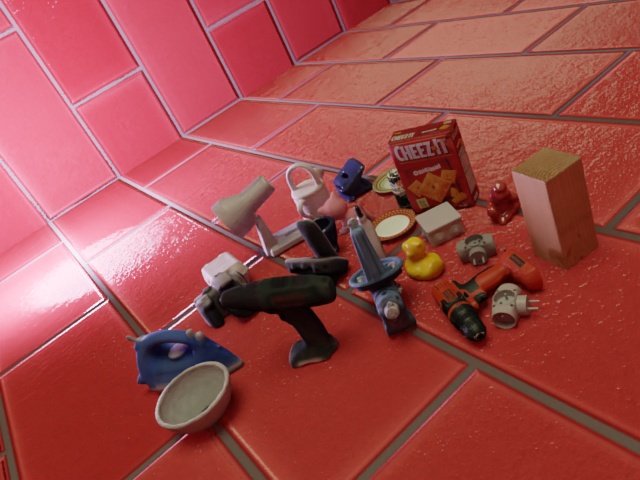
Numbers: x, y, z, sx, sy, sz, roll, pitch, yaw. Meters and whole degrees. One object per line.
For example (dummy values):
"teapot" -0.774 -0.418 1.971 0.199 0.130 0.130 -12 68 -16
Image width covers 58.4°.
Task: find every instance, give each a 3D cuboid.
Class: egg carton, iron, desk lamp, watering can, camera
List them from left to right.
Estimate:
"iron" -0.310 0.249 1.287 0.257 0.142 0.118 -14 32 23
"egg carton" -0.259 0.094 1.568 0.107 0.069 0.149 -37 31 -17
"camera" -0.229 0.147 1.427 0.143 0.101 0.136 -38 31 -19
"desk lamp" -0.168 -0.061 1.593 0.203 0.214 0.117 -30 29 -6
"watering can" -0.029 -0.139 1.624 0.101 0.194 0.172 -21 30 11

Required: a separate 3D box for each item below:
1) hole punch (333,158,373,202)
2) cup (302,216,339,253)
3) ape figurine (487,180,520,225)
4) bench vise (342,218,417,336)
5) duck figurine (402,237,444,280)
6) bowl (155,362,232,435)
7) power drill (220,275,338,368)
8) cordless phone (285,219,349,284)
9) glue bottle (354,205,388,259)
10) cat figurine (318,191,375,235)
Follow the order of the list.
"hole punch" 0.090 -0.180 1.699 0.101 0.091 0.108 -32 29 -9
"cup" 0.013 0.005 1.461 0.091 0.095 0.117 -26 29 3
"ape figurine" 0.410 -0.092 1.296 0.077 0.092 0.076 -19 30 14
"bench vise" 0.124 0.065 1.145 0.121 0.220 0.206 -33 30 -11
"duck figurine" 0.219 0.034 1.256 0.078 0.086 0.104 -37 31 -17
"bowl" -0.244 0.333 1.167 0.167 0.075 0.167 -20 30 12
"power drill" -0.061 0.158 1.160 0.229 0.209 0.075 -18 30 15
"cordless phone" -0.027 0.023 1.374 0.147 0.185 0.094 -6 36 33
"glue bottle" 0.114 -0.010 1.322 0.037 0.173 0.078 -22 30 9
"cat figurine" 0.066 -0.079 1.529 0.127 0.118 0.067 -10 34 28
